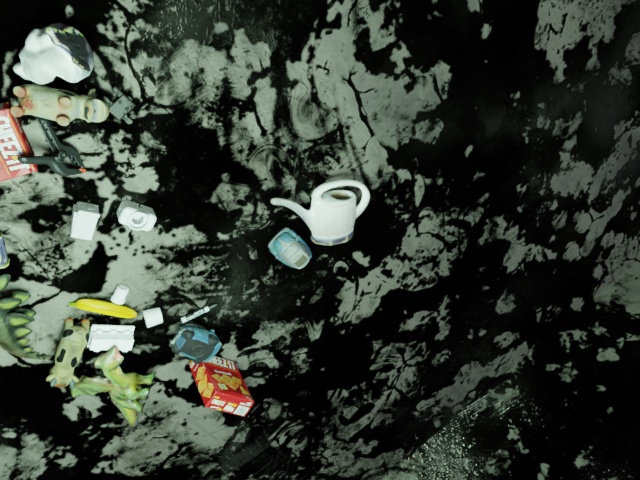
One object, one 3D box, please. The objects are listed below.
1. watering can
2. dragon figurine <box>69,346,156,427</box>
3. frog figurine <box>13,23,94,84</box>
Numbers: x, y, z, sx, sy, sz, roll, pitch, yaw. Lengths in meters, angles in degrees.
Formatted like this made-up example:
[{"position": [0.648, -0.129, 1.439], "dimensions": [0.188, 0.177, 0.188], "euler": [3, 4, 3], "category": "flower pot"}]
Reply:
[{"position": [0.005, -0.084, 1.660], "dimensions": [0.349, 0.219, 0.106], "euler": [-13, 33, -22], "category": "watering can"}, {"position": [-0.661, 0.477, 1.627], "dimensions": [0.242, 0.402, 0.125], "euler": [18, 36, -16], "category": "dragon figurine"}, {"position": [-0.602, -0.410, 1.168], "dimensions": [0.158, 0.125, 0.135], "euler": [-20, -35, 28], "category": "frog figurine"}]
